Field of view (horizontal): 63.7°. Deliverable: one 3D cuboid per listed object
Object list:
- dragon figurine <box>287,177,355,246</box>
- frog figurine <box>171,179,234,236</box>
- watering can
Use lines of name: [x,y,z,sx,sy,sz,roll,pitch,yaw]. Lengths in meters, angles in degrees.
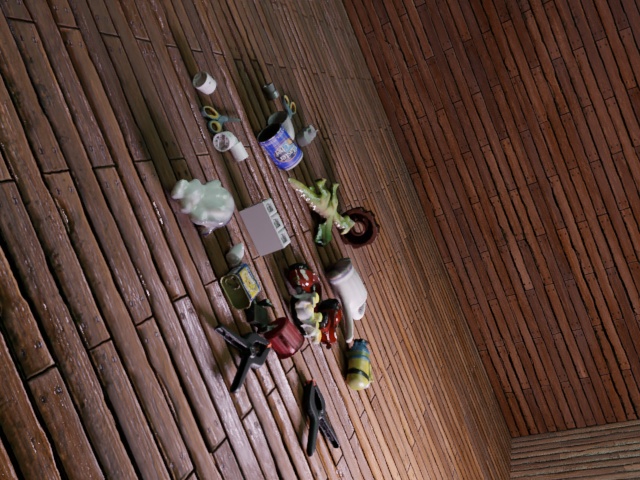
dragon figurine: [0.006,-0.098,1.943,0.410,0.121,0.245,4,76,-54]
frog figurine: [-0.293,-0.103,1.304,0.140,0.123,0.156,-65,145,-32]
watering can: [0.100,0.199,1.872,0.222,0.103,0.353,62,21,-14]
